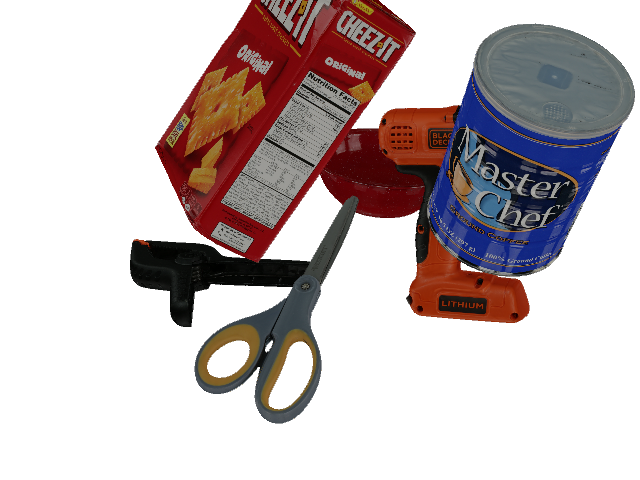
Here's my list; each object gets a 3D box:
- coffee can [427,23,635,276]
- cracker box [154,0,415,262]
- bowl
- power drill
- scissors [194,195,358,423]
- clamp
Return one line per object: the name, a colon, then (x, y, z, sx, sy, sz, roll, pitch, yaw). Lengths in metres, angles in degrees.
coffee can: (0.137, -0.059, 0.718, 0.102, 0.103, 0.140, 0, -40, -11)
cracker box: (-0.038, -0.115, 0.842, 0.072, 0.214, 0.164, 27, 16, -29)
bowl: (0.066, -0.068, 1.163, 0.162, 0.055, 0.162, 4, 27, -2)
power drill: (0.143, -0.026, 0.924, 0.185, 0.188, 0.057, 3, 14, 22)
scissors: (-0.030, 0.041, 0.759, 0.096, 0.201, 0.016, 0, -42, 10)
clamp: (-0.128, 0.034, 1.036, 0.210, 0.036, 0.164, 13, 21, 40)
